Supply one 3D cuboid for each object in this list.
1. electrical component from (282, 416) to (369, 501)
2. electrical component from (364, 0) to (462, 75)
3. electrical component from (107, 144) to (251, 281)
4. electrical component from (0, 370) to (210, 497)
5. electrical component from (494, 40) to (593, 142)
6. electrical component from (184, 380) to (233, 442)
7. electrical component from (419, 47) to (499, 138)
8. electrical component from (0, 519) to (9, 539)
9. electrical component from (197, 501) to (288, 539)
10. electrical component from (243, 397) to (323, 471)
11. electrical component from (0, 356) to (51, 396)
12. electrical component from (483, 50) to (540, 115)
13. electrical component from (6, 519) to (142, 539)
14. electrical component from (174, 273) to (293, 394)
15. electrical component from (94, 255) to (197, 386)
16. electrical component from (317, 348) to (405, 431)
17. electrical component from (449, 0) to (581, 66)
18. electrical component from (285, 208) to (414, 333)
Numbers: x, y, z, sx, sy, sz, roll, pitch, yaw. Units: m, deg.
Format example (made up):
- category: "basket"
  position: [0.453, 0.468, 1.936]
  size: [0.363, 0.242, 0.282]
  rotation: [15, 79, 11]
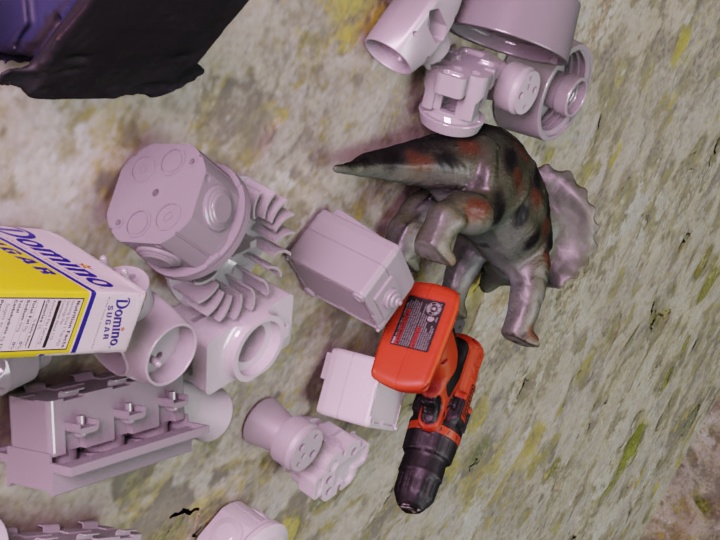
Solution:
- category: "electrical component"
  position: [-0.038, 0.170, 0.990]
  size: [0.078, 0.057, 0.058]
  rotation: [-29, 137, -44]
- category: "electrical component"
  position: [0.048, -0.186, 0.838]
  size: [0.077, 0.043, 0.079]
  rotation: [-56, 150, -10]
- category: "electrical component"
  position: [-0.113, -0.038, 0.673]
  size: [0.080, 0.080, 0.051]
  rotation: [-58, 145, -6]
- category: "electrical component"
  position: [-0.171, 0.100, 0.712]
  size: [0.121, 0.079, 0.063]
  rotation: [-9, 100, -55]
- category: "electrical component"
  position: [0.185, -0.177, 1.046]
  size: [0.108, 0.060, 0.108]
  rotation: [-38, 143, -36]
- category: "electrical component"
  position: [-0.131, 0.100, 0.802]
  size: [0.044, 0.044, 0.065]
  rotation: [-60, 146, -3]
- category: "electrical component"
  position: [0.081, -0.149, 0.907]
  size: [0.078, 0.058, 0.057]
  rotation: [-52, 158, -55]
- category: "electrical component"
  position: [-0.255, 0.172, 0.665]
  size: [0.078, 0.040, 0.040]
  rotation: [14, 102, -61]
- category: "electrical component"
  position: [-0.106, 0.250, 0.956]
  size: [0.080, 0.051, 0.080]
  rotation: [-38, 143, -36]
- category: "electrical component"
  position: [-0.066, 0.141, 0.923]
  size: [0.045, 0.055, 0.045]
  rotation: [-38, 143, -36]
- category: "electrical component"
  position: [-0.204, 0.046, 0.637]
  size: [0.062, 0.043, 0.043]
  rotation: [-29, 137, -46]
- category: "electrical component"
  position: [0.128, -0.168, 0.968]
  size: [0.045, 0.055, 0.045]
  rotation: [-38, 143, -36]
- category: "electrical component"
  position: [-0.207, 0.212, 0.748]
  size: [0.121, 0.079, 0.063]
  rotation: [17, 78, -60]
- category: "electrical component"
  position: [-0.094, 0.046, 0.797]
  size: [0.089, 0.056, 0.050]
  rotation: [-31, 139, -42]
- category: "electrical component"
  position: [-0.147, 0.025, 0.673]
  size: [0.044, 0.077, 0.079]
  rotation: [-41, 144, -34]
- category: "electrical component"
  position: [0.004, 0.111, 1.000]
  size: [0.096, 0.061, 0.061]
  rotation: [28, 76, -67]
- category: "electrical component"
  position: [0.129, -0.214, 0.883]
  size: [0.108, 0.108, 0.060]
  rotation: [10, 100, -60]
- category: "electrical component"
  position: [0.000, 0.000, 0.866]
  size: [0.061, 0.096, 0.061]
  rotation: [-53, 150, -17]
